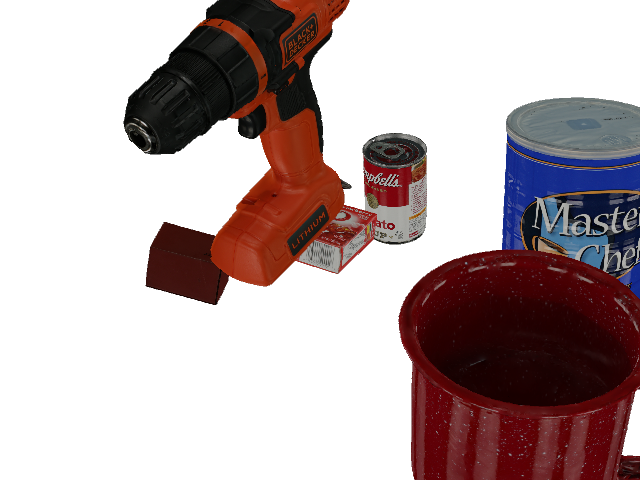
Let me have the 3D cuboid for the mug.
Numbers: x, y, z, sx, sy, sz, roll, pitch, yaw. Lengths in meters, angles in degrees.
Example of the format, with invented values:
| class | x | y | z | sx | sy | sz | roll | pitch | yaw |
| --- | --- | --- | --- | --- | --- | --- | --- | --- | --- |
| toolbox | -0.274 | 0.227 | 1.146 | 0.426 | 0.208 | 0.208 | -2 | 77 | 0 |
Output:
| class | x | y | z | sx | sy | sz | roll | pitch | yaw |
| --- | --- | --- | --- | --- | --- | --- | --- | --- | --- |
| mug | 0.088 | 0.064 | 0.408 | 0.117 | 0.081 | 0.093 | 6 | 37 | 11 |

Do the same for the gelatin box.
| class | x | y | z | sx | sy | sz | roll | pitch | yaw |
| --- | --- | --- | --- | --- | --- | --- | --- | --- | --- |
| gelatin box | -0.007 | -0.010 | 0.918 | 0.089 | 0.030 | 0.073 | 17 | 31 | 22 |

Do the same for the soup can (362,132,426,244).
| class | x | y | z | sx | sy | sz | roll | pitch | yaw |
| --- | --- | --- | --- | --- | --- | --- | --- | --- | --- |
| soup can | 0.080 | -0.055 | 1.149 | 0.068 | 0.102 | 0.068 | -2 | 36 | 2 |

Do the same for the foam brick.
| class | x | y | z | sx | sy | sz | roll | pitch | yaw |
| --- | --- | --- | --- | --- | --- | --- | --- | --- | --- |
| foam brick | -0.134 | 0.023 | 1.093 | 0.078 | 0.051 | 0.053 | 15 | 32 | 4 |

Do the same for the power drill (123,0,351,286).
| class | x | y | z | sx | sy | sz | roll | pitch | yaw |
| --- | --- | --- | --- | --- | --- | --- | --- | --- | --- |
| power drill | -0.041 | -0.061 | 0.657 | 0.057 | 0.188 | 0.184 | 26 | 53 | 25 |

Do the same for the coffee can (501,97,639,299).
| class | x | y | z | sx | sy | sz | roll | pitch | yaw |
| --- | --- | --- | --- | --- | --- | --- | --- | --- | --- |
| coffee can | 0.178 | -0.017 | 0.740 | 0.103 | 0.140 | 0.103 | -2 | 26 | 1 |
